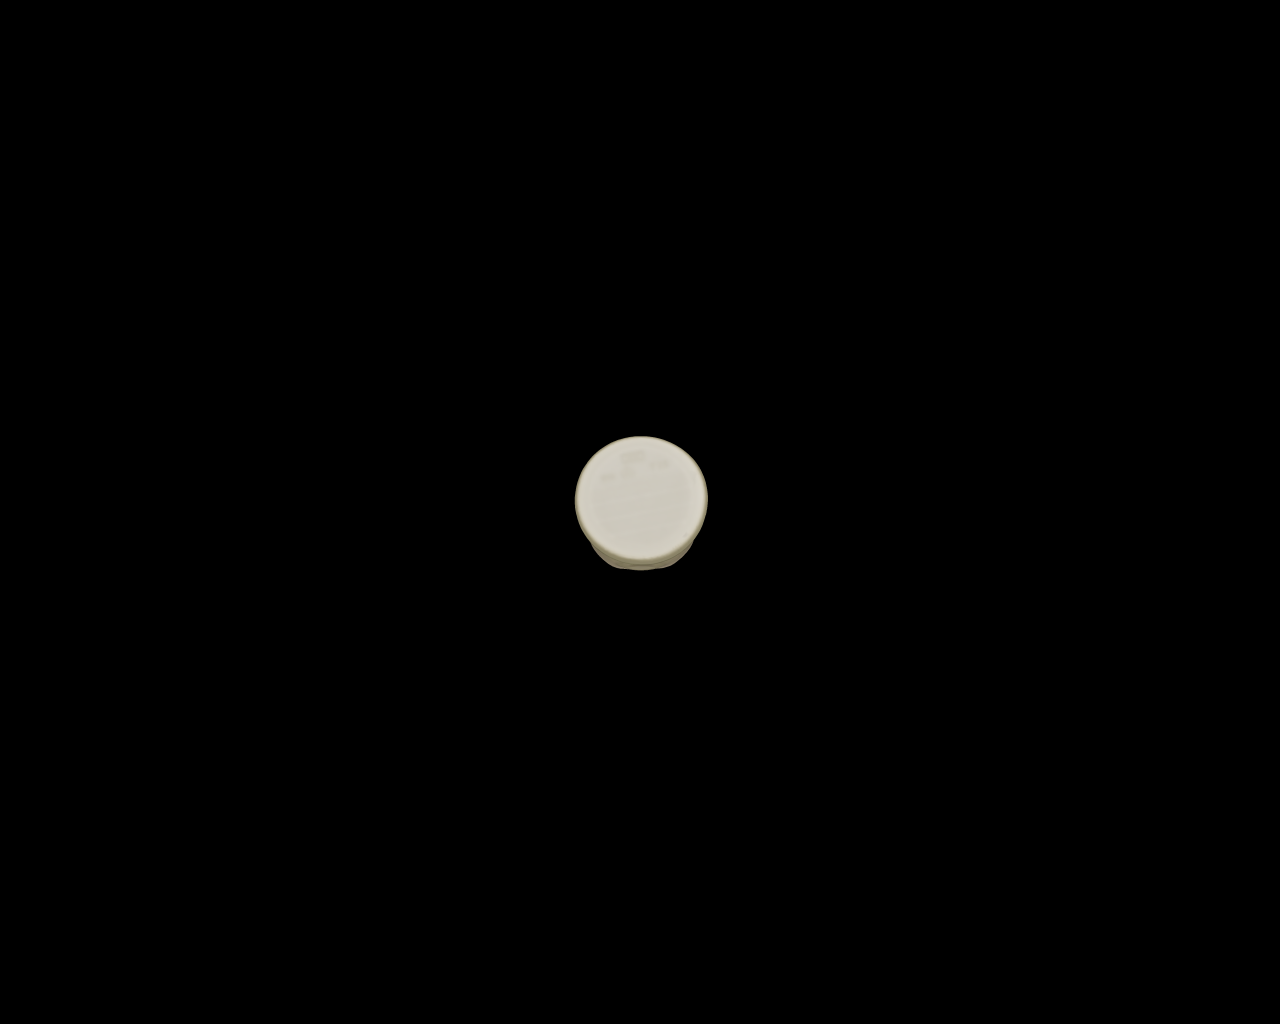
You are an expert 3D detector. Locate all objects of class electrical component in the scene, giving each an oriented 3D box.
[{"bbox_3d":[0.001,-0.003,0.650,0.080,0.080,0.051,0,-15,0],"label":"electrical component"}]
